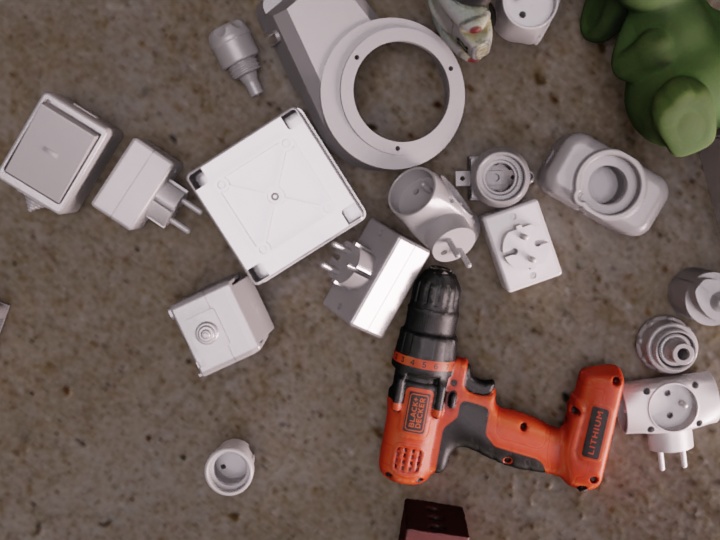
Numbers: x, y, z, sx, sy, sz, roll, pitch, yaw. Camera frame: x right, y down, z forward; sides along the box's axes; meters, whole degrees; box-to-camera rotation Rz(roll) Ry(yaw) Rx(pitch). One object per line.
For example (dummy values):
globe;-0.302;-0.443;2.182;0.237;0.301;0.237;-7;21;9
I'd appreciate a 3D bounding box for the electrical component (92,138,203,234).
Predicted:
electrical component;-0.167;-0.060;0.884;0.077;0.047;0.065;34;94;-3

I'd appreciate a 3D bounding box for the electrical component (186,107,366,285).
electrical component;-0.067;-0.060;0.879;0.109;0.056;0.108;-32;94;3

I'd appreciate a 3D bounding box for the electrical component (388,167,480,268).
electrical component;0.067;-0.034;0.854;0.044;0.077;0.079;-38;50;13

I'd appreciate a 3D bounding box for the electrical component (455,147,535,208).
electrical component;0.112;-0.075;0.877;0.066;0.055;0.048;-1;95;0

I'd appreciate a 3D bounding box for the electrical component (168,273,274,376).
electrical component;-0.110;0.042;0.867;0.061;0.096;0.061;-25;94;2

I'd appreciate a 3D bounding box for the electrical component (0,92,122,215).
electrical component;-0.248;-0.089;0.875;0.062;0.061;0.096;32;94;-2

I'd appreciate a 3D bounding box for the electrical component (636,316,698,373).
electrical component;0.257;0.064;0.885;0.048;0.062;0.048;0;95;0

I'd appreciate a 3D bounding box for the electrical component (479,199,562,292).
electrical component;0.132;-0.019;0.871;0.047;0.076;0.065;-19;94;2

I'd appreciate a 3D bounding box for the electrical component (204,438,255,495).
electrical component;-0.108;0.164;0.903;0.040;0.046;0.040;0;95;0

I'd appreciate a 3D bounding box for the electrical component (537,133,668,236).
electrical component;0.198;-0.069;0.876;0.095;0.059;0.053;29;94;-2

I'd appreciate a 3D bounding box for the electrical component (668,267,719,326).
electrical component;0.283;0.023;0.872;0.043;0.081;0.043;0;95;0

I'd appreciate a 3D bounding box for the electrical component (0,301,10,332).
electrical component;-0.403;0.048;0.887;0.186;0.060;0.105;21;95;-2

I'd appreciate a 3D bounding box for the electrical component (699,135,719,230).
electrical component;0.337;-0.023;0.856;0.060;0.105;0.186;-16;95;1

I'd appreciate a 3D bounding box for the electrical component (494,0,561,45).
electrical component;0.139;-0.224;0.854;0.044;0.077;0.079;26;94;-1

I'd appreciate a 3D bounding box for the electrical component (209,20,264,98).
electrical component;-0.098;-0.171;0.881;0.035;0.035;0.061;-26;97;2

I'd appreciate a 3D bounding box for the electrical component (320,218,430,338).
electrical component;0.000;0.000;0.872;0.076;0.047;0.083;26;95;-38

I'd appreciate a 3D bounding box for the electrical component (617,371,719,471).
electrical component;0.258;0.128;0.900;0.077;0.044;0.079;-7;95;1
